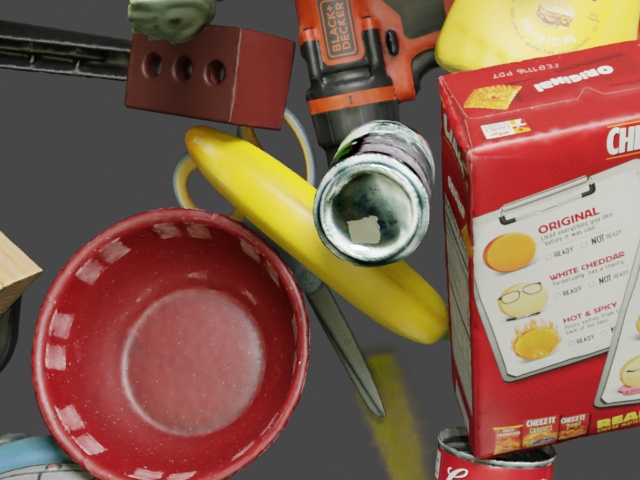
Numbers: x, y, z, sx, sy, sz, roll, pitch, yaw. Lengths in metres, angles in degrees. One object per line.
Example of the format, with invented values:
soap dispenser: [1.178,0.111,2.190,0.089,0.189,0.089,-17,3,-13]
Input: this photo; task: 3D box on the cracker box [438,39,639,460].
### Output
cracker box: [0.147,0.006,0.535,0.164,0.072,0.214,-11,131,-2]

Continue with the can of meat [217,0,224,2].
can of meat: [-0.088,-0.178,0.595,0.102,0.084,0.057,30,97,2]

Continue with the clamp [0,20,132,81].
clamp: [-0.226,-0.103,0.601,0.210,0.164,0.036,27,138,8]

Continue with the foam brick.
foam brick: [-0.062,-0.093,0.602,0.078,0.051,0.053,11,96,31]

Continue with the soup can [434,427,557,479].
soup can: [0.096,0.166,0.617,0.068,0.068,0.102,6,96,4]

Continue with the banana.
banana: [0.002,0.002,0.593,0.198,0.070,0.037,39,81,-5]

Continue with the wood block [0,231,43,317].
wood block: [-0.266,-0.017,0.577,0.206,0.090,0.091,44,94,-3]

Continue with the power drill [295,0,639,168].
power drill: [0.082,-0.106,0.600,0.187,0.057,0.184,-11,97,5]

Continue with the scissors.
scissors: [-0.028,0.018,0.640,0.096,0.016,0.202,-12,94,7]

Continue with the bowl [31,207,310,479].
bowl: [-0.080,0.066,0.616,0.162,0.055,0.162,-3,74,10]

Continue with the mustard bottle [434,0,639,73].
mustard bottle: [0.135,-0.160,0.531,0.096,0.058,0.192,23,97,4]

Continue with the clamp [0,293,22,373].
clamp: [-0.251,0.069,0.648,0.120,0.039,0.171,34,91,-16]
